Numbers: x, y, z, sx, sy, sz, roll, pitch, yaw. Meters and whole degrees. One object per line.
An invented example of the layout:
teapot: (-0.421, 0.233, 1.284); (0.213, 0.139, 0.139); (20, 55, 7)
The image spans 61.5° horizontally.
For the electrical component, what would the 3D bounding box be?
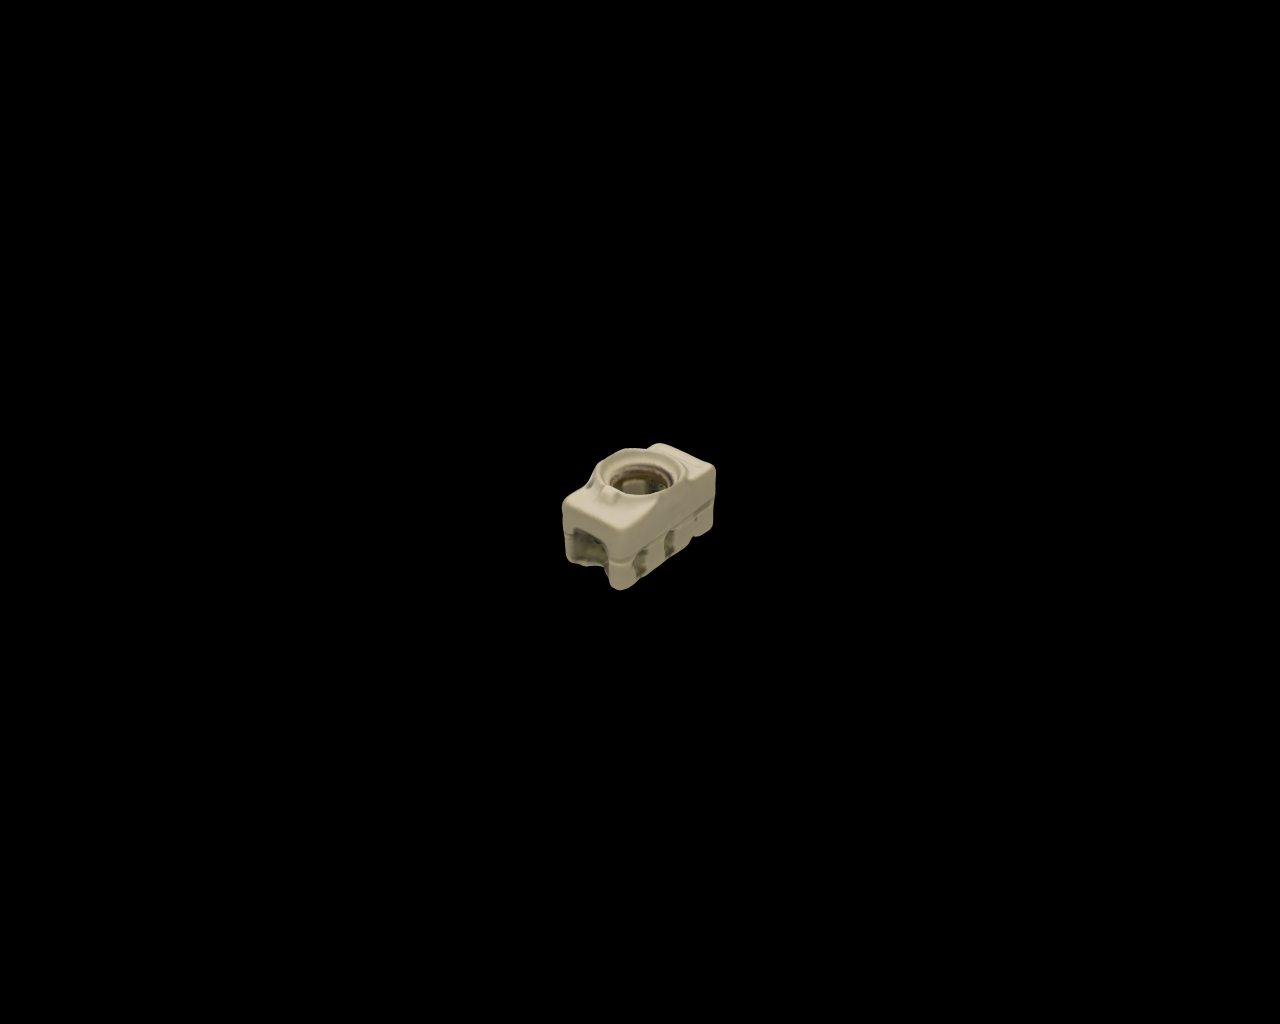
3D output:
electrical component: (0.001, -0.003, 0.650); (0.050, 0.055, 0.090); (27, 44, 33)
